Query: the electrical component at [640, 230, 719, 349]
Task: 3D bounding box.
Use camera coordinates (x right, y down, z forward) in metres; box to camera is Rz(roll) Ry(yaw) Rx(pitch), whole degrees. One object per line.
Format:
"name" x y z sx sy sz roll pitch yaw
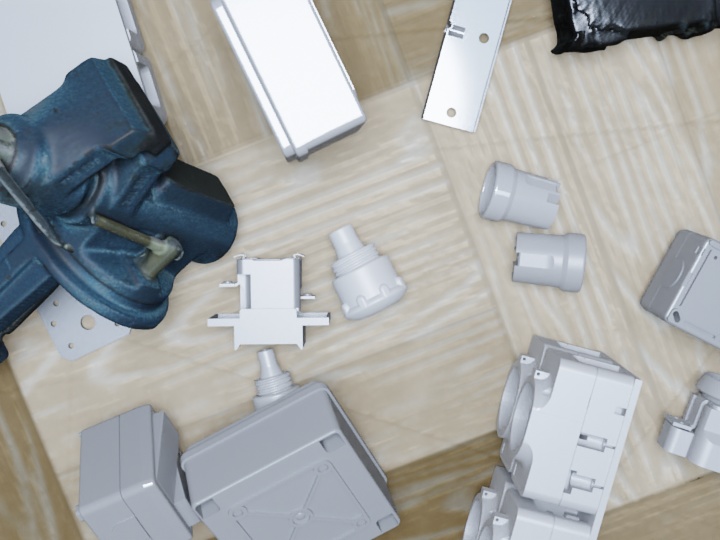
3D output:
"electrical component" 0.249 0.021 0.727 0.096 0.061 0.061 26 97 -9

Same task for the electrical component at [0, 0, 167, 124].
"electrical component" -0.194 -0.155 0.704 0.089 0.061 0.150 -17 95 1

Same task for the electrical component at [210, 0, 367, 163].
"electrical component" -0.044 -0.128 0.685 0.056 0.108 0.108 -26 95 -1

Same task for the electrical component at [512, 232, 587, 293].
"electrical component" 0.128 -0.007 0.732 0.046 0.040 0.040 6 95 5

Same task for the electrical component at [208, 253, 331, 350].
"electrical component" -0.061 0.021 0.731 0.081 0.042 0.063 0 94 -1

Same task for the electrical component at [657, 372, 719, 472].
"electrical component" 0.251 0.105 0.733 0.078 0.058 0.057 18 98 -1

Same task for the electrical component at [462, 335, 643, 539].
"electrical component" 0.118 0.144 0.711 0.060 0.105 0.186 15 95 -2

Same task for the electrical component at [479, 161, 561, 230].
"electrical component" 0.108 -0.049 0.728 0.046 0.040 0.040 14 95 -7

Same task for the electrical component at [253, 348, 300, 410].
"electrical component" -0.058 0.084 0.741 0.035 0.035 0.061 -15 92 1

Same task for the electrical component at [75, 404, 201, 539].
"electrical component" -0.147 0.137 0.719 0.061 0.096 0.061 -23 124 2

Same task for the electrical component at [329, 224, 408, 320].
"electrical component" 0.000 0.000 0.729 0.048 0.048 0.062 -27 88 2

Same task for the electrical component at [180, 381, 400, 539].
"electrical component" -0.045 0.144 0.713 0.109 0.056 0.108 -28 126 2
